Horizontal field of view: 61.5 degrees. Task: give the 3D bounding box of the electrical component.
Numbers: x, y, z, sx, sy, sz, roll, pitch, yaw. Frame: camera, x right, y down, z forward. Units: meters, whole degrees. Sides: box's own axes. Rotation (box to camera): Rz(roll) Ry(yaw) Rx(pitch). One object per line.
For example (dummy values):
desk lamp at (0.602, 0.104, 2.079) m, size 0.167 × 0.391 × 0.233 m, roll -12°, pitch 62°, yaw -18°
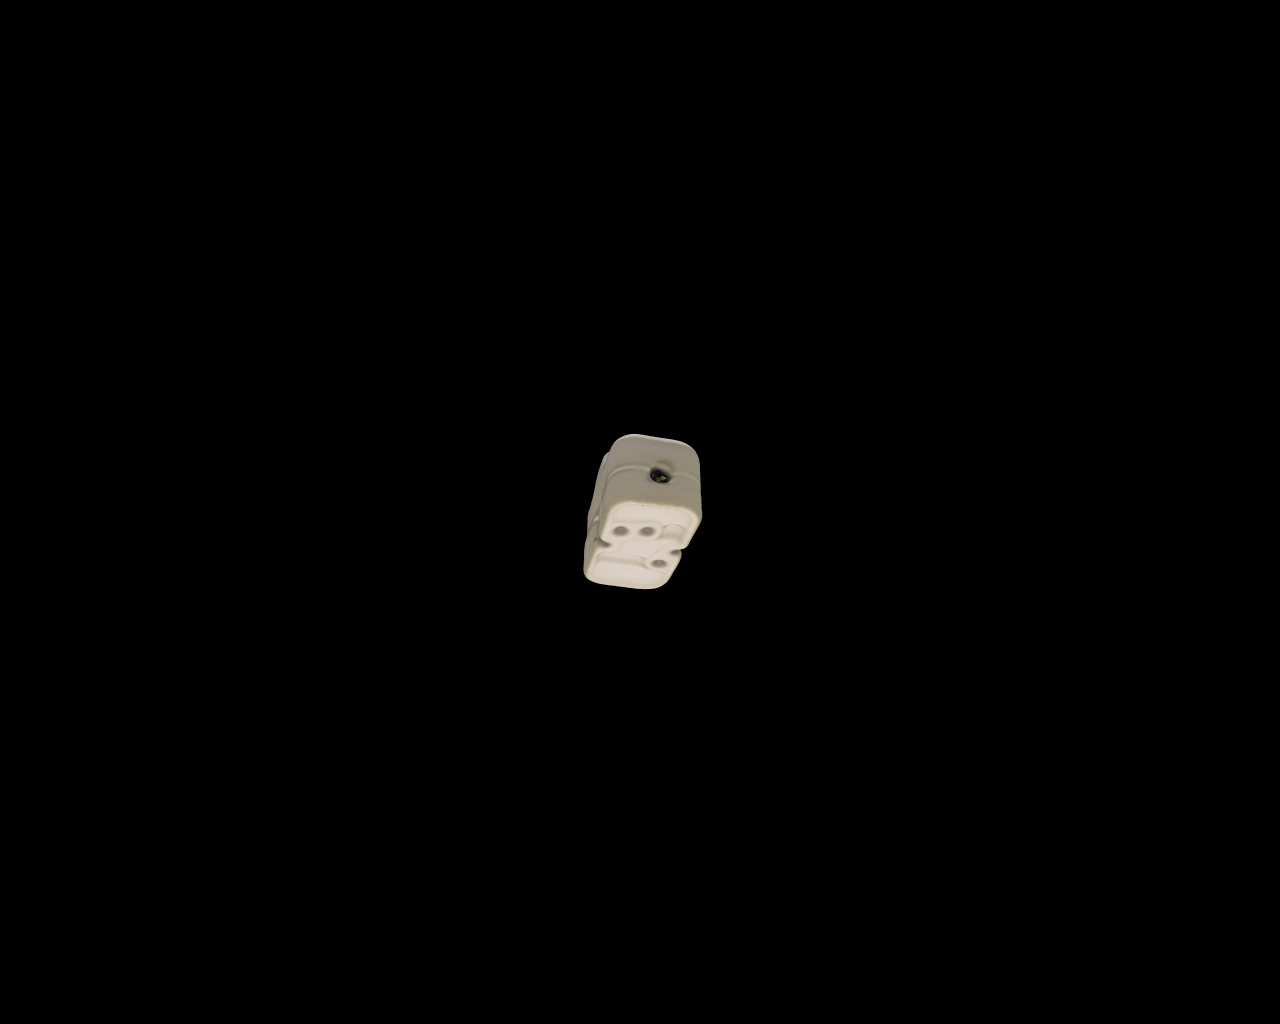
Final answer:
electrical component at (0.001, -0.003, 0.650) m, size 0.054 × 0.059 × 0.095 m, roll 8°, pitch -35°, yaw -11°
